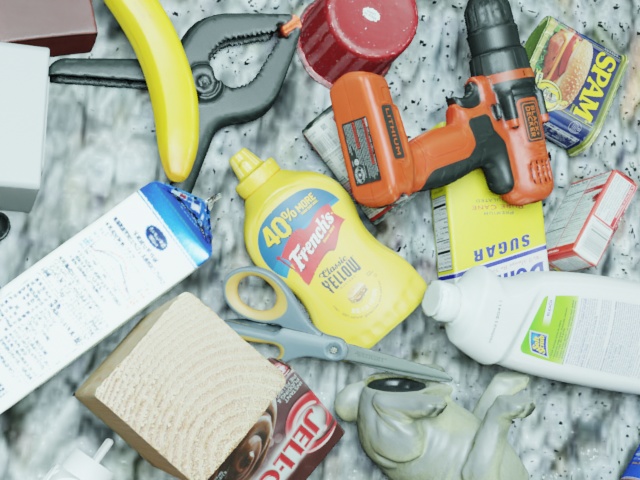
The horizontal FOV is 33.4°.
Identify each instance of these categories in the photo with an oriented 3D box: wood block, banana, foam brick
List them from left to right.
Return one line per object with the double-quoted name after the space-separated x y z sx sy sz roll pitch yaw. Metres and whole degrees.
-0.222 -0.178 0.852 0.078 0.051 0.053 -9 85 -16 "foam brick"
-0.135 -0.142 0.835 0.069 0.037 0.198 -29 93 -37 "banana"
-0.107 0.106 0.760 0.091 0.206 0.090 42 73 -6 "wood block"

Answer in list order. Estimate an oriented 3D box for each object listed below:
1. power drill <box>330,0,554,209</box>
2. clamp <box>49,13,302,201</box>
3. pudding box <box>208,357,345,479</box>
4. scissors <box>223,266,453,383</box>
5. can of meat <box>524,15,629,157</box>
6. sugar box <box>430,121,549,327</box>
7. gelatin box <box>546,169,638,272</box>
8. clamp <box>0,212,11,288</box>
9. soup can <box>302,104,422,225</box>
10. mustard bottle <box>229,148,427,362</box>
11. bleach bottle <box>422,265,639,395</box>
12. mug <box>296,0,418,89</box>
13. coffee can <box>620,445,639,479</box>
0.102 -0.107 0.859 0.187 0.057 0.184 -13 88 -31 "power drill"
-0.108 -0.132 0.884 0.210 0.036 0.164 -43 95 -13 "clamp"
-0.043 0.162 0.838 0.113 0.039 0.090 -47 127 -15 "pudding box"
0.004 0.068 0.853 0.202 0.016 0.096 -1 99 7 "scissors"
0.219 -0.141 0.968 0.084 0.057 0.102 28 75 -7 "can of meat"
0.147 -0.015 0.934 0.093 0.048 0.176 -4 82 -16 "sugar box"
0.234 -0.015 0.943 0.030 0.073 0.089 34 74 -10 "gelatin box"
-0.306 0.027 0.772 0.171 0.120 0.039 -17 112 -13 "clamp"
0.041 -0.073 0.901 0.068 0.069 0.102 -39 93 -17 "soup can"
-0.006 0.001 0.880 0.096 0.058 0.191 -41 93 3 "mustard bottle"
0.199 0.065 0.884 0.250 0.068 0.102 14 85 -24 "bleach bottle"
0.032 -0.193 0.909 0.093 0.082 0.117 -3 83 -16 "mug"
0.332 0.186 0.925 0.102 0.103 0.140 37 74 -8 "coffee can"
